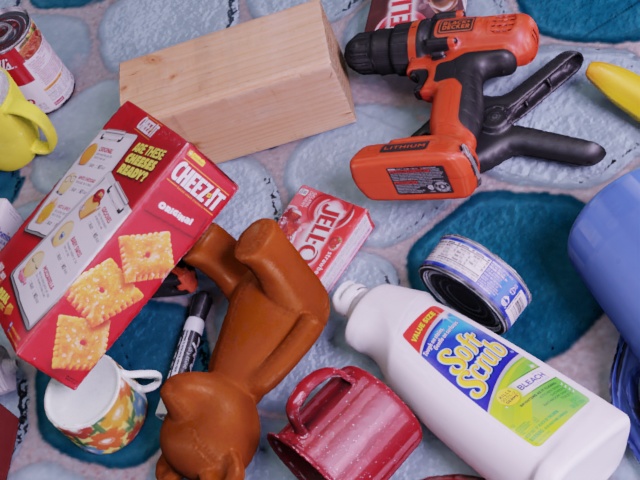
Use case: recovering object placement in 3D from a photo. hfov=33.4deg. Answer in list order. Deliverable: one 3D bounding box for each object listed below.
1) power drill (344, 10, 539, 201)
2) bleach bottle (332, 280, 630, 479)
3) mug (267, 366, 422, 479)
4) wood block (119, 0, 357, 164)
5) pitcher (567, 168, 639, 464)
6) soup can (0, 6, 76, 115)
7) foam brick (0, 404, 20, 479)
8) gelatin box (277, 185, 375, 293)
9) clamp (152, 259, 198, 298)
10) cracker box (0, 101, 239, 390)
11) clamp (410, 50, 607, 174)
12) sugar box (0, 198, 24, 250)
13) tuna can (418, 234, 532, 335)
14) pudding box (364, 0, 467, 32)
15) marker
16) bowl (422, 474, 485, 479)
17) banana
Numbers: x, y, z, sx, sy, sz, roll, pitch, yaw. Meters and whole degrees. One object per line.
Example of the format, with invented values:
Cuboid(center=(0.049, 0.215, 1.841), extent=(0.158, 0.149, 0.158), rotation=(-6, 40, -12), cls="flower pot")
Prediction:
Cuboid(center=(0.086, -0.122, 0.929), extent=(0.185, 0.057, 0.187), rotation=(-1, 53, 30), cls="power drill")
Cuboid(center=(0.098, 0.104, 0.797), extent=(0.102, 0.068, 0.251), rotation=(-29, 45, -33), cls="bleach bottle")
Cuboid(center=(0.016, 0.139, 0.784), extent=(0.081, 0.117, 0.093), rotation=(-45, 34, -18), cls="mug")
Cuboid(center=(-0.079, -0.141, 1.024), extent=(0.206, 0.090, 0.090), rotation=(-16, 53, 10), cls="wood block")
Cuboid(center=(0.269, 0.068, 0.735), extent=(0.149, 0.145, 0.243), rotation=(-21, 48, -9), cls="pitcher")
Cuboid(center=(-0.314, -0.189, 1.138), extent=(0.068, 0.102, 0.068), rotation=(-10, 54, 14), cls="soup can")
Cuboid(center=(-0.299, 0.179, 0.913), extent=(0.053, 0.051, 0.078), rotation=(-8, 55, 16), cls="foam brick")
Cuboid(center=(-0.006, 0.001, 0.936), extent=(0.073, 0.030, 0.089), rotation=(23, 68, 31), cls="gelatin box")
Cuboid(center=(-0.189, -0.010, 1.009), extent=(0.210, 0.036, 0.164), rotation=(19, 68, 32), cls="clamp")
Cuboid(center=(-0.184, -0.002, 0.907), extent=(0.213, 0.072, 0.164), rotation=(-50, 34, -3), cls="cracker box")
Cuboid(center=(0.164, -0.092, 0.930), extent=(0.171, 0.039, 0.120), rotation=(-22, 47, 13), cls="clamp")
Cuboid(center=(-0.362, 0.041, 1.037), extent=(0.093, 0.048, 0.176), rotation=(1, 54, 21), cls="sugar box")
Cuboid(center=(0.119, 0.035, 0.830), extent=(0.086, 0.086, 0.033), rotation=(29, 73, 34), cls="tuna can")
Cuboid(center=(0.095, -0.222, 1.044), extent=(0.090, 0.039, 0.113), rotation=(1, 58, 22), cls="pudding box")
Cuboid(center=(-0.116, 0.098, 0.920), extent=(0.020, 0.020, 0.121), rotation=(1, 58, 22), cls="marker")
Cuboid(center=(0.084, 0.229, 0.732), extent=(0.162, 0.055, 0.162), rotation=(-10, 55, 14), cls="bowl")
Cuboid(center=(0.293, -0.088, 0.865), extent=(0.037, 0.069, 0.198), rotation=(-57, 41, 25), cls="banana")
